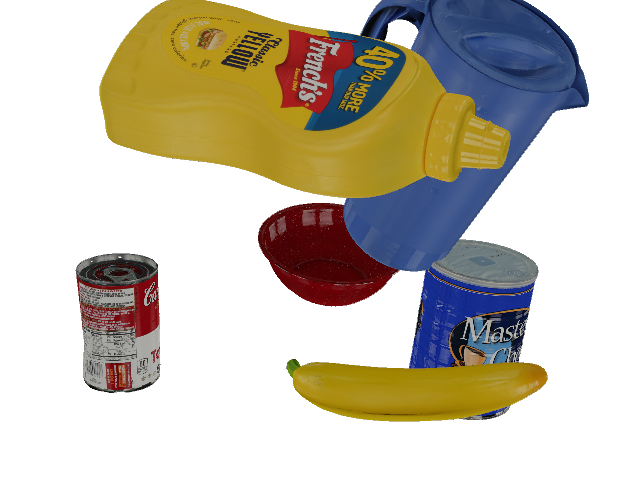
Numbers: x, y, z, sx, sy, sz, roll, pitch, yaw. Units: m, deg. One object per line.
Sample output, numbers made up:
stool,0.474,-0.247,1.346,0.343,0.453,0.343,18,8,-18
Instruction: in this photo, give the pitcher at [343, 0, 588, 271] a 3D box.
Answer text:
pitcher,0.099,-0.092,0.918,0.144,0.149,0.243,-9,-36,-33

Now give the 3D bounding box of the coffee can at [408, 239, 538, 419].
coffee can,0.141,0.082,1.004,0.103,0.140,0.103,6,20,-3

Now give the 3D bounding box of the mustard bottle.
mustard bottle,-0.003,-0.065,0.518,0.192,0.058,0.096,16,45,17

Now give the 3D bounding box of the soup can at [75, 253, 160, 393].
soup can,-0.171,0.070,0.906,0.068,0.102,0.068,1,19,-1

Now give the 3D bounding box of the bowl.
bowl,0.012,0.022,1.147,0.162,0.055,0.162,5,32,-3

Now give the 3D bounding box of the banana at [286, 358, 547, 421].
banana,0.062,0.103,0.771,0.198,0.037,0.069,2,28,14
